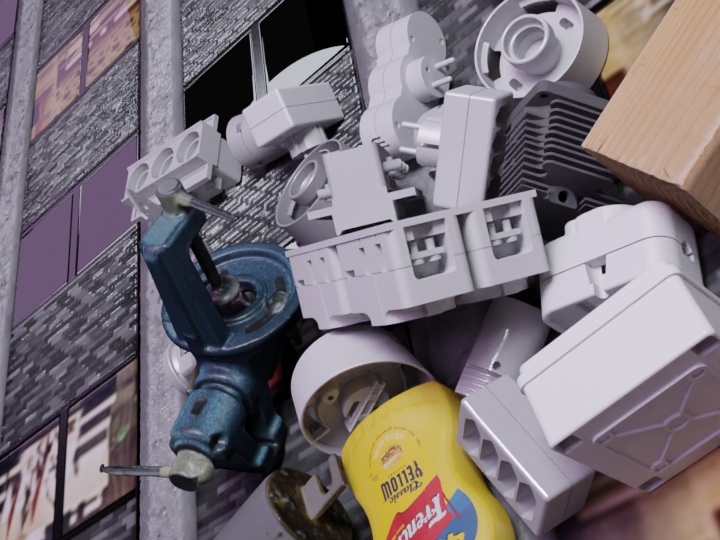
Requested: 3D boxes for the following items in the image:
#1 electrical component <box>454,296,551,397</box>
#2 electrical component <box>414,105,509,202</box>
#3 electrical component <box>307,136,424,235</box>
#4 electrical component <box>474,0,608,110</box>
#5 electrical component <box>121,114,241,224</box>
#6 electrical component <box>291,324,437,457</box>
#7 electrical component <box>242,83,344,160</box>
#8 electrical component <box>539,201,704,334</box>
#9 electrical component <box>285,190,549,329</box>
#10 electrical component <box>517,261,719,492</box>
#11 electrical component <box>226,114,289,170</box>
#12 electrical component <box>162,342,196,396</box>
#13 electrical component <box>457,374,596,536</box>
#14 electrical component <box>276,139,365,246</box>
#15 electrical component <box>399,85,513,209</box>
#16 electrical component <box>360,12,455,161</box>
[{"bbox_3d":[0.094,0.062,0.719,0.043,0.043,0.081,13,77,51],"label":"electrical component"},{"bbox_3d":[0.077,-0.087,0.834,0.077,0.043,0.079,7,73,49],"label":"electrical component"},{"bbox_3d":[0.004,-0.063,0.822,0.079,0.121,0.063,-13,91,7],"label":"electrical component"},{"bbox_3d":[0.138,-0.163,0.819,0.099,0.064,0.099,-12,68,33],"label":"electrical component"},{"bbox_3d":[-0.182,-0.097,1.110,0.121,0.063,0.078,-24,50,37],"label":"electrical component"},{"bbox_3d":[0.002,0.089,0.762,0.099,0.099,0.064,-51,33,11],"label":"electrical component"},{"bbox_3d":[-0.053,-0.125,0.986,0.047,0.083,0.075,-26,87,35],"label":"electrical component"},{"bbox_3d":[0.162,-0.001,0.677,0.095,0.054,0.059,-25,50,36],"label":"electrical component"},{"bbox_3d":[0.033,-0.003,0.732,0.186,0.105,0.060,-11,93,68],"label":"electrical component"},{"bbox_3d":[0.163,0.062,0.592,0.109,0.109,0.056,-41,44,22],"label":"electrical component"},{"bbox_3d":[-0.094,-0.131,1.043,0.047,0.055,0.055,-18,54,36],"label":"electrical component"},{"bbox_3d":[-0.137,0.077,0.955,0.057,0.058,0.078,-36,44,23],"label":"electrical component"},{"bbox_3d":[0.115,0.104,0.661,0.076,0.047,0.083,-27,54,-21],"label":"electrical component"},{"bbox_3d":[-0.025,-0.062,0.934,0.099,0.064,0.099,-42,28,29],"label":"electrical component"},{"bbox_3d":[0.064,-0.091,0.780,0.076,0.047,0.083,12,109,21],"label":"electrical component"},{"bbox_3d":[0.050,-0.157,0.902,0.074,0.052,0.138,-14,56,42],"label":"electrical component"}]
